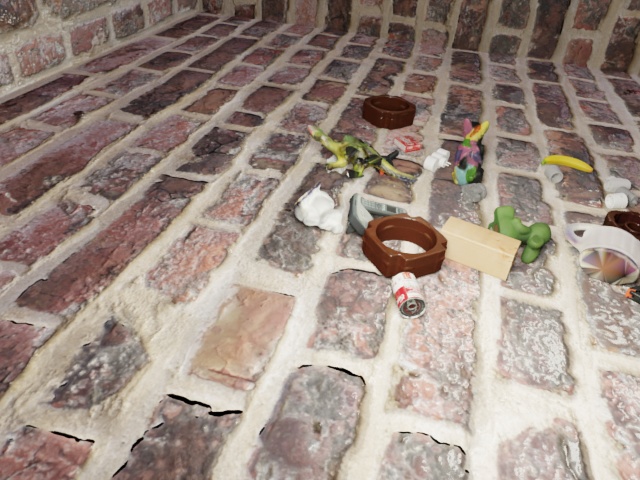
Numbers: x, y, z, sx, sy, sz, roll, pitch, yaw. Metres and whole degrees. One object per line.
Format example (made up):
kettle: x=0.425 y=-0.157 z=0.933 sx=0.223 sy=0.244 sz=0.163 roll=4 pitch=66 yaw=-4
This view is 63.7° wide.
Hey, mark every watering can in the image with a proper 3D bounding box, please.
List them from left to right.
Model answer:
watering can: x=0.875 y=0.043 z=1.468 sx=0.349 sy=0.101 sz=0.228 roll=21 pitch=39 yaw=22

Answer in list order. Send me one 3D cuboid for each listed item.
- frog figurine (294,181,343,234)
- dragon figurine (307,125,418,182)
frog figurine: x=0.005 y=-0.078 z=1.557 sx=0.159 sy=0.121 sz=0.140 roll=49 pitch=33 yaw=-2
dragon figurine: x=0.143 y=-0.317 z=1.840 sx=0.409 sy=0.119 sz=0.248 roll=17 pitch=34 yaw=-12
